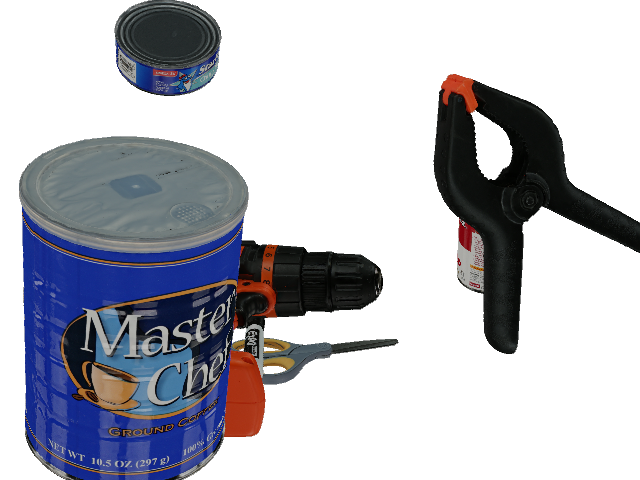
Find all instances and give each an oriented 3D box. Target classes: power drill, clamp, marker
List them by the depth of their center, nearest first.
[{"bbox_3d":[0.113,-0.017,0.637,0.120,0.171,0.039,-45,18,-8],"label":"clamp"},{"bbox_3d":[-0.057,0.057,0.703,0.184,0.057,0.187,-1,22,10],"label":"power drill"},{"bbox_3d":[-0.061,0.096,0.974,0.020,0.020,0.121,0,18,-2],"label":"marker"}]

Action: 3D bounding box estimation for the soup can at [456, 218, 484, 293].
[{"bbox_3d":[0.180,-0.003,1.131,0.068,0.102,0.068,-2,35,1],"label":"soup can"}]

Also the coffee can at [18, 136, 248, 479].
[{"bbox_3d":[-0.092,0.034,0.517,0.102,0.140,0.103,6,29,-3],"label":"coffee can"}]

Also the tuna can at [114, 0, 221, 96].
[{"bbox_3d":[-0.125,-0.158,0.874,0.086,0.086,0.034,0,-40,-10],"label":"tuna can"}]

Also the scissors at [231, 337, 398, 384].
[{"bbox_3d":[-0.003,0.135,1.212,0.201,0.016,0.096,2,24,-7],"label":"scissors"}]
